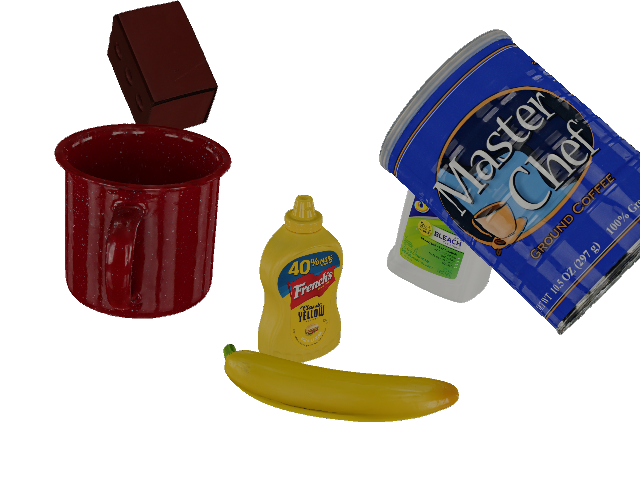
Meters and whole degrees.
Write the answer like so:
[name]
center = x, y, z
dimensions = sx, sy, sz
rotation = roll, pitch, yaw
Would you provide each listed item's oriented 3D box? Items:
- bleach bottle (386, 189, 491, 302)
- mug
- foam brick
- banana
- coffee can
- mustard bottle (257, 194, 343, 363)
[bleach bottle]
center = 0.128, -0.067, 0.981
dimensions = 0.103, 0.251, 0.068
rotation = 27, 40, 27
[mug]
center = -0.098, -0.005, 0.574
dimensions = 0.093, 0.081, 0.117
rotation = 5, 25, -4
[foam brick]
center = -0.115, -0.123, 0.767
dimensions = 0.051, 0.078, 0.053
rotation = -18, -17, -23
[banana]
center = 0.005, 0.110, 0.826
dimensions = 0.198, 0.037, 0.069
rotation = 11, 28, 15
[coffee can]
center = 0.117, -0.033, 0.593
dimensions = 0.140, 0.103, 0.102
rotation = 45, 14, 14
[mustard bottle]
center = -0.021, 0.040, 1.177
dimensions = 0.096, 0.192, 0.058
rotation = -12, 29, -27
